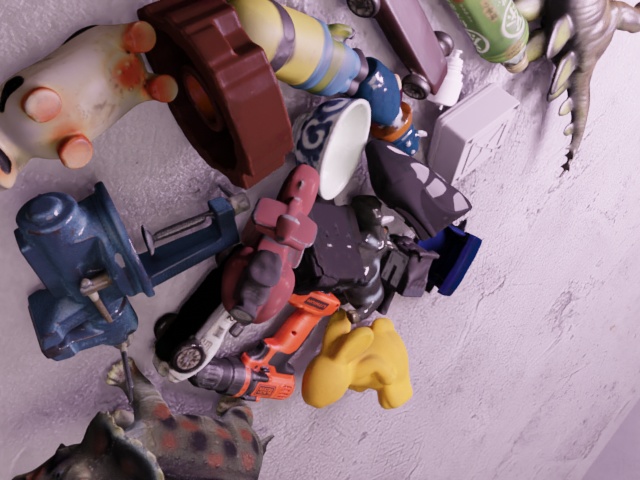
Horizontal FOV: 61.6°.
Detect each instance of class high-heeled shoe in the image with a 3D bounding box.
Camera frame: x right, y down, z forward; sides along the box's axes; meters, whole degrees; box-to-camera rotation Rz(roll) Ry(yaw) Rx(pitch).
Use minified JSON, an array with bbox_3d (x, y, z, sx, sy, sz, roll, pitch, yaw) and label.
[{"bbox_3d":[0.133,-0.075,0.747,0.086,0.145,0.249,-35,176,21],"label":"high-heeled shoe"}]

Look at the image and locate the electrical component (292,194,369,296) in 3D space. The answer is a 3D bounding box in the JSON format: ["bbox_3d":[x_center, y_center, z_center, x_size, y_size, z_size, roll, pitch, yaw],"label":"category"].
[{"bbox_3d":[-0.001,-0.002,0.656,0.115,0.058,0.134,4,69,-56],"label":"electrical component"}]

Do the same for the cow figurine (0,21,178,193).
[{"bbox_3d":[-0.228,-0.106,0.439,0.195,0.127,0.085,-48,137,-25],"label":"cow figurine"}]

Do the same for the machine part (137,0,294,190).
[{"bbox_3d":[-0.093,-0.133,0.481,0.056,0.180,0.179,-35,132,-18],"label":"machine part"}]

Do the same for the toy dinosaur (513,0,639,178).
[{"bbox_3d":[0.377,-0.316,0.787,0.198,0.105,0.470,-31,122,-10],"label":"toy dinosaur"}]

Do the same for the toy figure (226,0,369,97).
[{"bbox_3d":[-0.023,-0.196,0.550,0.180,0.089,0.082,10,101,-39],"label":"toy figure"}]

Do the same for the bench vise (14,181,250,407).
[{"bbox_3d":[-0.178,0.024,0.544,0.241,0.129,0.223,-26,131,-19],"label":"bench vise"}]

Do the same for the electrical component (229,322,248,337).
[{"bbox_3d":[-0.088,0.073,0.676,0.094,0.063,0.021,-49,134,-5],"label":"electrical component"}]

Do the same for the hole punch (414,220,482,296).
[{"bbox_3d":[0.212,0.032,0.871,0.115,0.092,0.142,19,99,-46],"label":"hole punch"}]

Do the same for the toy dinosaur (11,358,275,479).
[{"bbox_3d":[-0.150,0.261,0.651,0.404,0.192,0.131,24,101,-42],"label":"toy dinosaur"}]

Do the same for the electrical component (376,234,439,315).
[{"bbox_3d":[0.124,0.058,0.825,0.047,0.075,0.119,6,107,-39],"label":"electrical component"}]

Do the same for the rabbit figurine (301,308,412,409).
[{"bbox_3d":[0.050,0.193,0.816,0.173,0.122,0.162,-14,119,-30],"label":"rabbit figurine"}]

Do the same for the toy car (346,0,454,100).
[{"bbox_3d":[0.098,-0.253,0.636,0.202,0.053,0.089,42,68,-45],"label":"toy car"}]

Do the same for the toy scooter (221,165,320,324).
[{"bbox_3d":[-0.048,0.013,0.530,0.075,0.135,0.183,24,99,-7],"label":"toy scooter"}]

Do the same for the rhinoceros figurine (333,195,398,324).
[{"bbox_3d":[0.061,0.029,0.759,0.112,0.073,0.190,-21,127,-25],"label":"rhinoceros figurine"}]

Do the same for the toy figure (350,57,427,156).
[{"bbox_3d":[0.085,-0.161,0.676,0.064,0.058,0.154,-15,145,24],"label":"toy figure"}]

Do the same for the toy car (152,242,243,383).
[{"bbox_3d":[-0.126,0.080,0.643,0.201,0.074,0.056,-51,133,-2],"label":"toy car"}]
